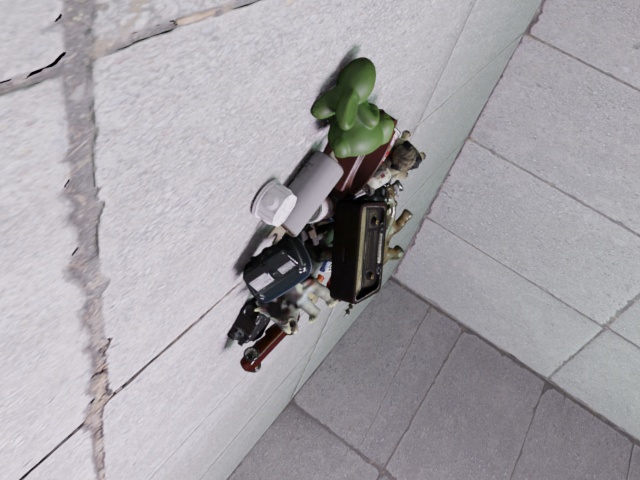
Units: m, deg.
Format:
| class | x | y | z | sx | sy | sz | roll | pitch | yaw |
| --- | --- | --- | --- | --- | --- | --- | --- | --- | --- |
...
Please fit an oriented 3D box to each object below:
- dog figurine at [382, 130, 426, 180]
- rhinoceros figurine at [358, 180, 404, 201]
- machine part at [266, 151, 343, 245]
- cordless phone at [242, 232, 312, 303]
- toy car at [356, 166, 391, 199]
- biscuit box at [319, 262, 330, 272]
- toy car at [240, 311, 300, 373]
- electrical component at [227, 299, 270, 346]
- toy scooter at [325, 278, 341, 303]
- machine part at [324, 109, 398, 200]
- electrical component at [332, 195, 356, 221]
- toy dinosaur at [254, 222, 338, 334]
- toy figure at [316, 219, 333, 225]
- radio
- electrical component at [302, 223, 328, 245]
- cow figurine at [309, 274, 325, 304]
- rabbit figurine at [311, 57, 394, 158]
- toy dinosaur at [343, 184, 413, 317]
| class | x | y | z | sx | sy | sz | roll | pitch | yaw |
| --- | --- | --- | --- | --- | --- | --- | --- | --- | --- |
| dog figurine | 0.194 | -0.209 | 1.451 | 0.172 | 0.121 | 0.190 | -46 | 180 | 26 |
| rhinoceros figurine | 0.153 | -0.115 | 1.557 | 0.190 | 0.112 | 0.073 | -37 | 163 | -3 |
| machine part | -0.030 | -0.094 | 1.086 | 0.243 | 0.079 | 0.079 | -53 | 166 | -8 |
| cordless phone | -0.095 | 0.034 | 1.157 | 0.146 | 0.088 | 0.184 | -34 | -153 | 14 |
| toy car | 0.123 | -0.146 | 1.426 | 0.073 | 0.056 | 0.202 | -31 | -175 | -20 |
| biscuit box | 0.031 | -0.012 | 1.485 | 0.202 | 0.063 | 0.059 | -60 | 168 | -5 |
| toy car | -0.126 | 0.252 | 1.369 | 0.202 | 0.053 | 0.089 | -45 | 154 | -25 |
| electrical component | -0.160 | 0.197 | 1.359 | 0.115 | 0.058 | 0.134 | -58 | 166 | 17 |
| toy scooter | 0.058 | 0.130 | 1.630 | 0.183 | 0.075 | 0.135 | -61 | 178 | 25 |
| machine part | 0.086 | -0.199 | 1.223 | 0.201 | 0.087 | 0.201 | -29 | 150 | -60 |
| electrical component | 0.053 | -0.107 | 1.349 | 0.119 | 0.075 | 0.047 | -47 | 166 | -19 |
| toy dinosaur | -0.032 | 0.057 | 1.306 | 0.131 | 0.192 | 0.405 | -28 | -146 | 53 |
| toy figure | -0.001 | -0.003 | 1.421 | 0.154 | 0.064 | 0.058 | -57 | 178 | -13 |
| radio | 0.090 | 0.021 | 1.231 | 0.131 | 0.073 | 0.229 | -13 | 111 | -53 |
| electrical component | -0.032 | -0.015 | 1.242 | 0.078 | 0.045 | 0.102 | -43 | -154 | -10 |
| cow figurine | -0.044 | 0.151 | 1.612 | 0.127 | 0.086 | 0.194 | -59 | 169 | -16 |
| rabbit figurine | 0.054 | -0.251 | 1.004 | 0.159 | 0.121 | 0.170 | -35 | 138 | -41 |
| toy dinosaur | 0.143 | 0.040 | 1.513 | 0.198 | 0.105 | 0.470 | -33 | 146 | -34 |
